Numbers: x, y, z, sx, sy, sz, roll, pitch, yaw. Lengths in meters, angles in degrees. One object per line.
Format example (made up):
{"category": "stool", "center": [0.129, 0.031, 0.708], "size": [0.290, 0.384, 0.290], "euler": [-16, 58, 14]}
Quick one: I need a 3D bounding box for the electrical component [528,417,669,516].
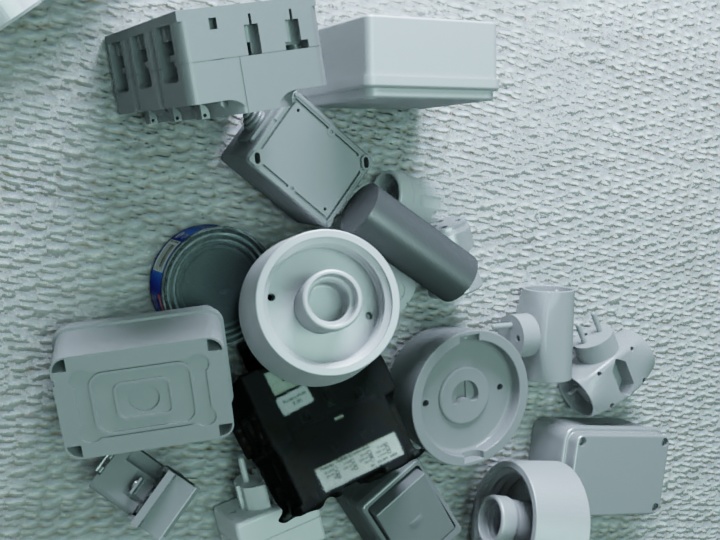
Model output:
{"category": "electrical component", "center": [0.209, 0.172, 0.943], "size": [0.113, 0.057, 0.078], "euler": [5, 94, -29]}

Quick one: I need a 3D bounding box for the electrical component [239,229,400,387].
{"category": "electrical component", "center": [-0.025, 0.024, 0.730], "size": [0.108, 0.060, 0.108], "euler": [2, 81, -14]}

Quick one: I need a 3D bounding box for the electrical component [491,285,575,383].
{"category": "electrical component", "center": [0.142, 0.054, 0.899], "size": [0.079, 0.043, 0.077], "euler": [-3, 98, -28]}

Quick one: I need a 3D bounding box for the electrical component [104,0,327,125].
{"category": "electrical component", "center": [-0.095, -0.130, 0.685], "size": [0.089, 0.150, 0.061], "euler": [-14, 102, -26]}

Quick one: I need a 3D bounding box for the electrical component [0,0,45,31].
{"category": "electrical component", "center": [-0.204, -0.212, 0.672], "size": [0.138, 0.052, 0.073], "euler": [-41, 114, -18]}

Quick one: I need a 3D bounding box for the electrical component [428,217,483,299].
{"category": "electrical component", "center": [0.070, -0.010, 0.851], "size": [0.045, 0.045, 0.055], "euler": [-21, 106, -25]}

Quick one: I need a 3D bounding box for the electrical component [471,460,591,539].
{"category": "electrical component", "center": [0.131, 0.207, 0.880], "size": [0.060, 0.108, 0.108], "euler": [12, 91, -23]}

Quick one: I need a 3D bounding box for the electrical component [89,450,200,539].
{"category": "electrical component", "center": [-0.149, 0.149, 0.737], "size": [0.064, 0.081, 0.042], "euler": [34, 77, 2]}

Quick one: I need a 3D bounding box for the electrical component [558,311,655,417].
{"category": "electrical component", "center": [0.209, 0.075, 0.939], "size": [0.077, 0.043, 0.079], "euler": [-33, 110, -21]}

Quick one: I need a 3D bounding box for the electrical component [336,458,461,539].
{"category": "electrical component", "center": [0.034, 0.195, 0.848], "size": [0.062, 0.061, 0.096], "euler": [-38, 112, -19]}

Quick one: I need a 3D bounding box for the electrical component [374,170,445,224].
{"category": "electrical component", "center": [0.037, -0.055, 0.832], "size": [0.046, 0.040, 0.040], "euler": [5, 94, -35]}

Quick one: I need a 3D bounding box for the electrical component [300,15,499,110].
{"category": "electrical component", "center": [0.026, -0.147, 0.774], "size": [0.109, 0.109, 0.056], "euler": [-4, 96, -28]}

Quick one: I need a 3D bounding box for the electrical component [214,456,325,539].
{"category": "electrical component", "center": [-0.071, 0.170, 0.796], "size": [0.066, 0.047, 0.076], "euler": [-18, 104, -25]}

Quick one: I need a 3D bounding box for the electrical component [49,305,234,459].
{"category": "electrical component", "center": [-0.143, 0.072, 0.715], "size": [0.113, 0.057, 0.078], "euler": [-8, 113, -8]}

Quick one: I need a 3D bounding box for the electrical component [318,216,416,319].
{"category": "electrical component", "center": [0.000, 0.000, 0.811], "size": [0.080, 0.051, 0.080], "euler": [-4, 98, -28]}

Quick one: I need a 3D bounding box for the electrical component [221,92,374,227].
{"category": "electrical component", "center": [-0.051, -0.083, 0.766], "size": [0.096, 0.061, 0.061], "euler": [40, 77, -27]}

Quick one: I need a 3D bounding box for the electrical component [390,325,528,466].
{"category": "electrical component", "center": [0.072, 0.095, 0.857], "size": [0.108, 0.060, 0.108], "euler": [-5, 100, -28]}
